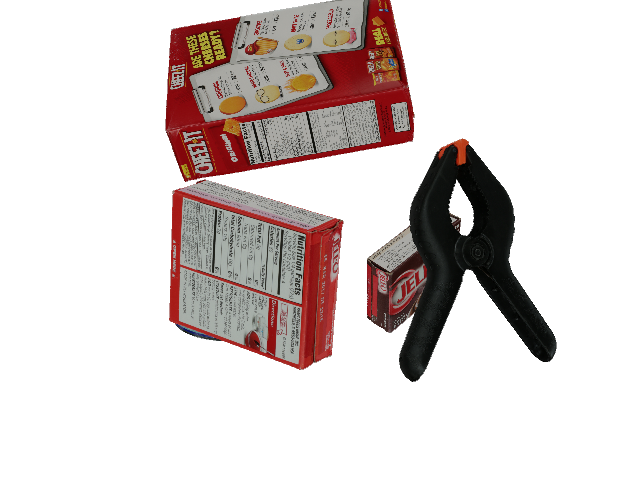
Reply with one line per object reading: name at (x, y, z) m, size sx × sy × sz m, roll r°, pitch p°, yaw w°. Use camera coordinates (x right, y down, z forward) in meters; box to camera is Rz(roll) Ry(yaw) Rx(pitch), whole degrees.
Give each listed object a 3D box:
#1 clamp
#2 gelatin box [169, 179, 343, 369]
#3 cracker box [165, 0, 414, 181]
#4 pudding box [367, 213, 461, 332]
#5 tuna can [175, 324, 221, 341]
clamp at (0.096, 0.017, 0.755) m, size 0.120 × 0.171 × 0.039 m, roll -14°, pitch -3°, yaw -26°
gelatin box at (-0.033, 0.016, 0.534) m, size 0.089 × 0.073 × 0.030 m, roll 16°, pitch 24°, yaw 30°
cracker box at (-0.029, -0.143, 0.983) m, size 0.214 × 0.072 × 0.164 m, roll -10°, pitch 43°, yaw 4°
pudding box at (0.097, 0.029, 1.111) m, size 0.039 × 0.090 × 0.113 m, roll 32°, pitch 54°, yaw 29°
tuna can at (-0.094, 0.064, 0.994) m, size 0.086 × 0.034 × 0.086 m, roll 7°, pitch 15°, yaw -2°
